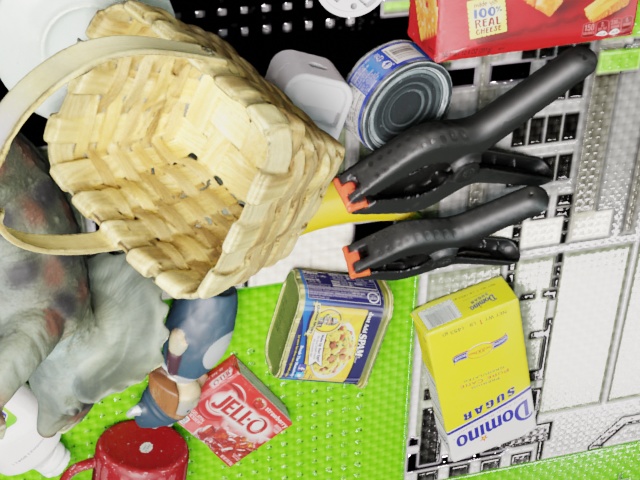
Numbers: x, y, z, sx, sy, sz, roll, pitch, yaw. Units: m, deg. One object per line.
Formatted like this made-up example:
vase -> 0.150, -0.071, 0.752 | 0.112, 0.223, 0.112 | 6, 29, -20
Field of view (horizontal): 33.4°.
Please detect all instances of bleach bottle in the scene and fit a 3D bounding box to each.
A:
bleach bottle -> -0.301, 0.125, 0.850 | 0.102, 0.068, 0.250 | -37, 128, 8

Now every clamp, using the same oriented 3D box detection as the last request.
clamp -> 0.106, 0.006, 0.904 | 0.171, 0.039, 0.120 | -13, 150, 1
clamp -> 0.113, -0.073, 0.822 | 0.209, 0.036, 0.165 | -16, 150, -18

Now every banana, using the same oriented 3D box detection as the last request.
banana -> -0.003, -0.015, 0.869 | 0.197, 0.037, 0.070 | -11, 124, -11

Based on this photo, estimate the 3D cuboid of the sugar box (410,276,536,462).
sugar box -> 0.148, 0.125, 1.004 | 0.093, 0.048, 0.176 | -20, 125, -5

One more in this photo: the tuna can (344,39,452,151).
tuna can -> 0.059, -0.108, 0.816 | 0.086, 0.034, 0.086 | -22, 137, -22

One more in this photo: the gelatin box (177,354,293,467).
gelatin box -> -0.079, 0.155, 0.959 | 0.073, 0.030, 0.089 | -35, 126, 6

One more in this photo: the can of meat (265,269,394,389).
can of meat -> 0.006, 0.076, 0.920 | 0.083, 0.057, 0.102 | 6, 120, -20

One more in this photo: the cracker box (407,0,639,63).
cracker box -> 0.150, -0.242, 0.750 | 0.164, 0.072, 0.214 | -9, 123, -13

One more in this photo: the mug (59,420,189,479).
mug -> -0.170, 0.212, 0.931 | 0.117, 0.093, 0.081 | 1, 116, -20
